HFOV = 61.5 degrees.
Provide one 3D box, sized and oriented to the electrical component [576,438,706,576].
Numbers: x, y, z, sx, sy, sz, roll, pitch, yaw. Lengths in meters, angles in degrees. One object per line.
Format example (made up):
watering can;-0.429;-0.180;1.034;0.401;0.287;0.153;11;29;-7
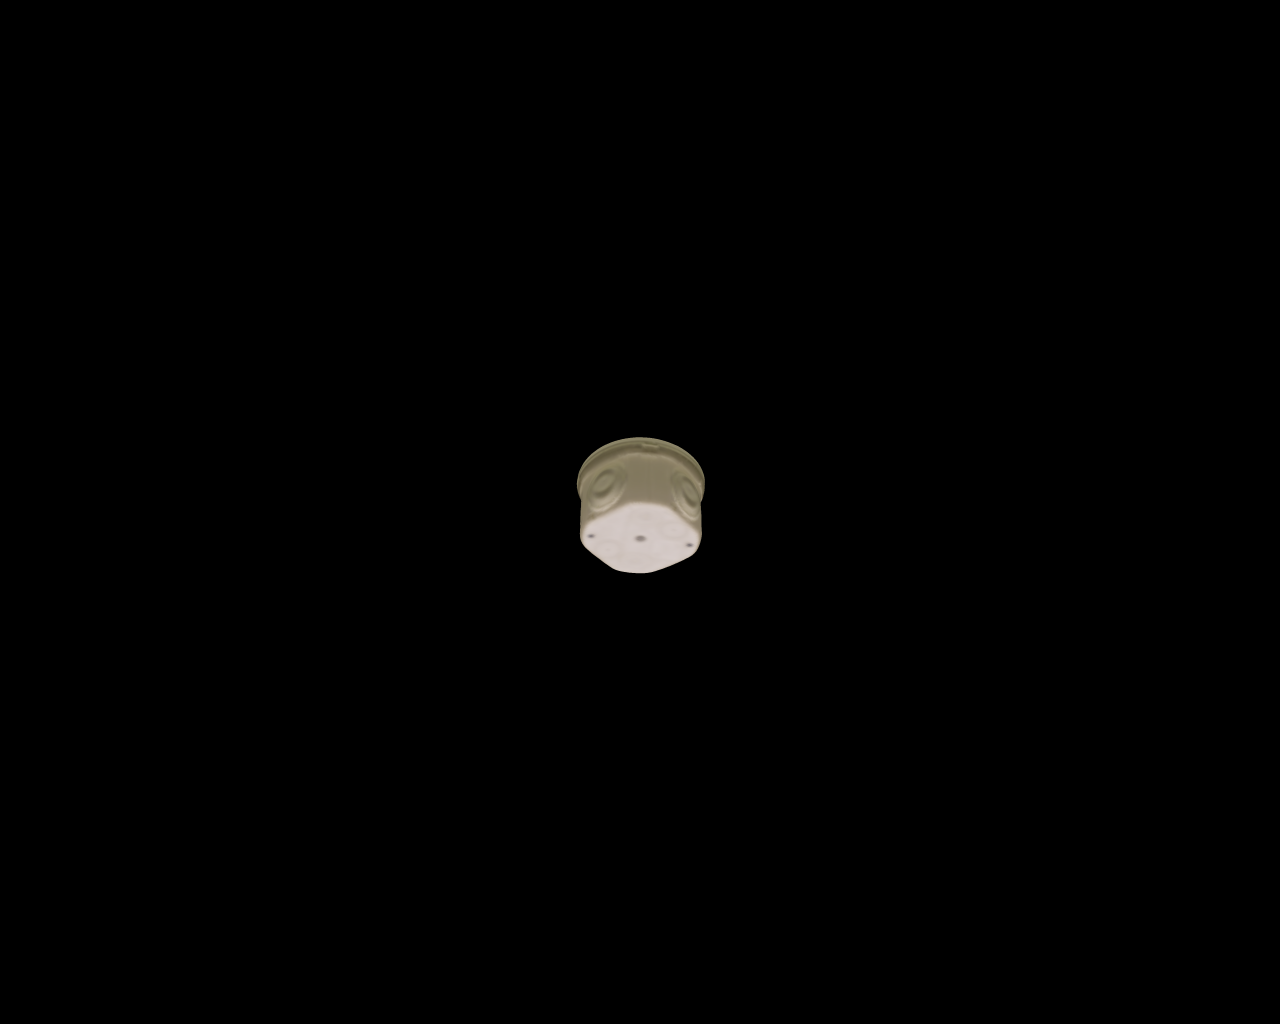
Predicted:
electrical component;0.001;-0.003;0.650;0.080;0.051;0.080;0;-39;0
